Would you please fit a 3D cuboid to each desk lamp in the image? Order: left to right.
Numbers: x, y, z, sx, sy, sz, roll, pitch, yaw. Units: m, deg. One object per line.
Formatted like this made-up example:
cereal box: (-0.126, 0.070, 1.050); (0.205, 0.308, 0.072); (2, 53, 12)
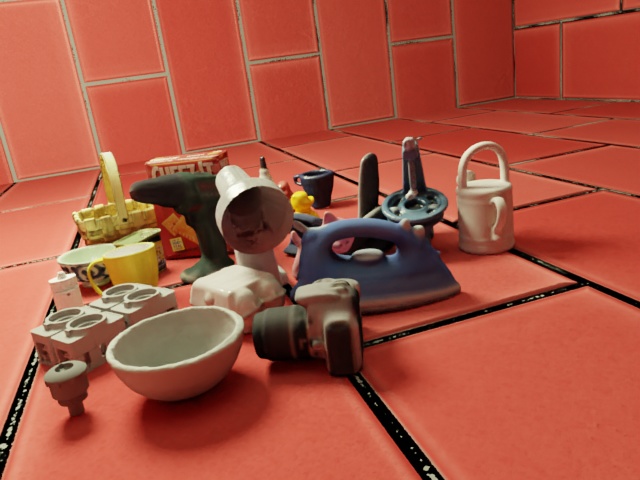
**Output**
desk lamp: (-0.122, -0.014, 0.967); (0.118, 0.214, 0.202); (-14, 18, -19)

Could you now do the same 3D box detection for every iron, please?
iron: (0.080, 0.026, 0.873); (0.258, 0.141, 0.118); (-6, 17, 6)

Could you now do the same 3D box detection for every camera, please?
camera: (-0.014, 0.102, 0.742); (0.136, 0.101, 0.143); (-6, 17, 6)

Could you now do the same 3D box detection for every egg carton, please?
egg carton: (-0.130, 0.089, 0.885); (0.149, 0.069, 0.107); (9, 24, 43)

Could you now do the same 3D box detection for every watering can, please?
watering can: (0.292, -0.082, 1.038); (0.101, 0.194, 0.172); (-16, 19, -25)

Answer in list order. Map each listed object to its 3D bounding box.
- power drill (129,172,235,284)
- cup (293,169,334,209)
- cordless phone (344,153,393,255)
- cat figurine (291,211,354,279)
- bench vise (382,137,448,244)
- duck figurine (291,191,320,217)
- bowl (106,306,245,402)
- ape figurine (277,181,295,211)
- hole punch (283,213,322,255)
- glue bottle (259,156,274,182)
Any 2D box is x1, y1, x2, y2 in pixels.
power drill: (-0.233, -0.031, 1.077); (0.075, 0.208, 0.230); (9, 24, 42)
cup: (-0.015, -0.130, 1.494); (0.117, 0.095, 0.092); (2, 20, 28)
cordless phone: (0.080, -0.066, 1.094); (0.094, 0.185, 0.148); (0, 19, 24)
cat figurine: (0.009, 0.004, 1.016); (0.127, 0.118, 0.067); (-4, 18, 10)
bench vise: (0.166, -0.092, 1.081); (0.121, 0.220, 0.207); (-9, 17, -5)
duck figurine: (-0.047, -0.069, 1.325); (0.077, 0.086, 0.105); (8, 23, 41)
bowl: (-0.170, 0.148, 0.705); (0.167, 0.075, 0.167); (-7, 17, 2)
ape figurine: (-0.091, -0.104, 1.447); (0.077, 0.092, 0.076); (3, 20, 31)
hole punch: (-0.019, -0.021, 1.153); (0.108, 0.091, 0.101); (6, 22, 38)
glue bottle: (-0.123, -0.112, 1.348); (0.037, 0.173, 0.078); (-14, 18, -18)
